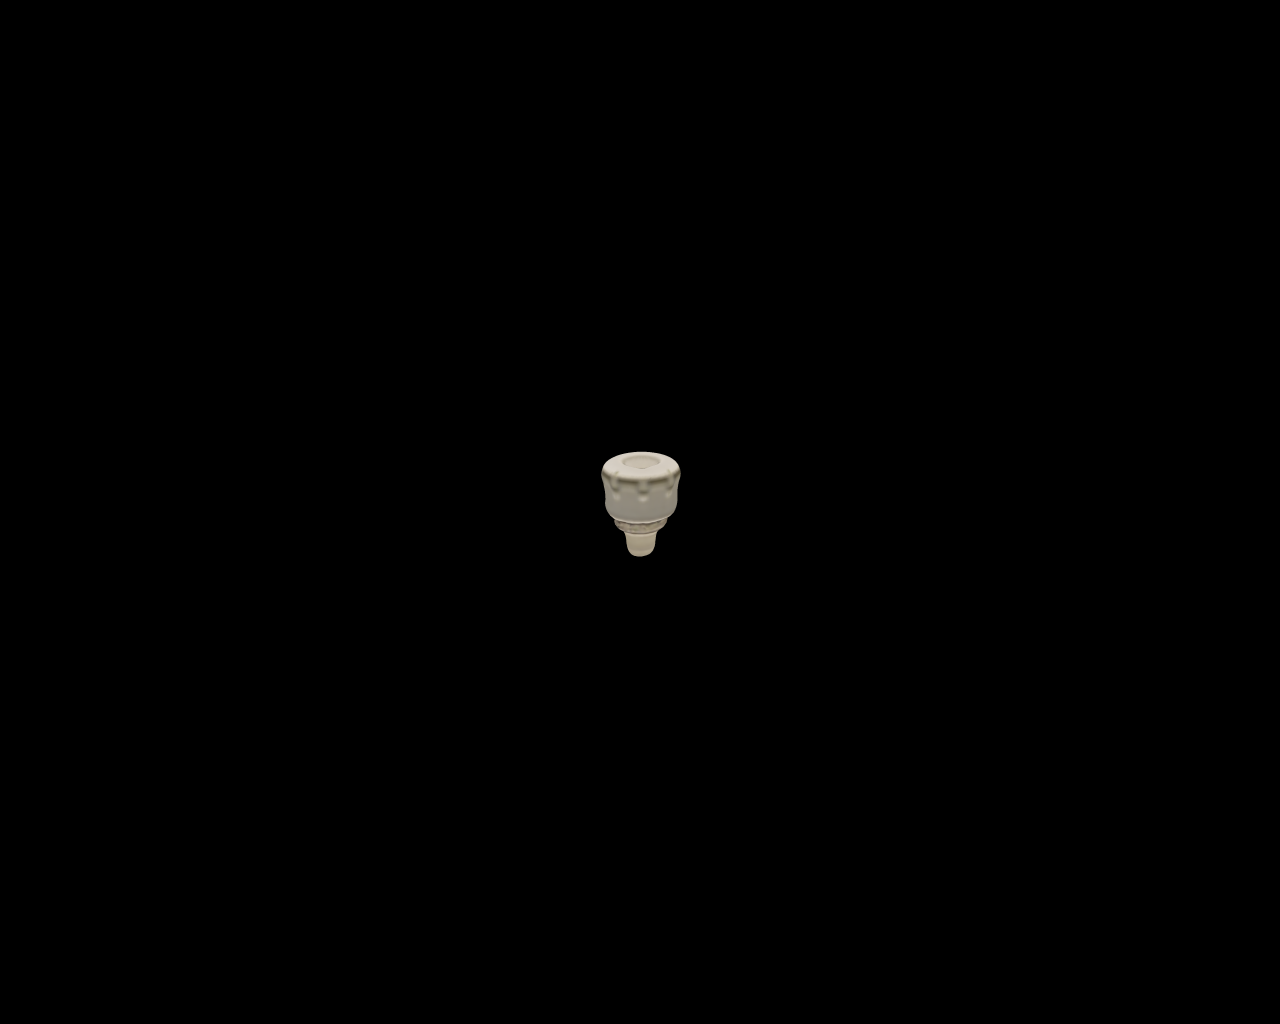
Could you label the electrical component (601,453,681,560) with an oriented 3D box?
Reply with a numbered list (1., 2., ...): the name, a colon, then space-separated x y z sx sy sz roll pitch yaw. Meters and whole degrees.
1. electrical component: 0.001 -0.003 0.650 0.048 0.062 0.048 0 20 0
